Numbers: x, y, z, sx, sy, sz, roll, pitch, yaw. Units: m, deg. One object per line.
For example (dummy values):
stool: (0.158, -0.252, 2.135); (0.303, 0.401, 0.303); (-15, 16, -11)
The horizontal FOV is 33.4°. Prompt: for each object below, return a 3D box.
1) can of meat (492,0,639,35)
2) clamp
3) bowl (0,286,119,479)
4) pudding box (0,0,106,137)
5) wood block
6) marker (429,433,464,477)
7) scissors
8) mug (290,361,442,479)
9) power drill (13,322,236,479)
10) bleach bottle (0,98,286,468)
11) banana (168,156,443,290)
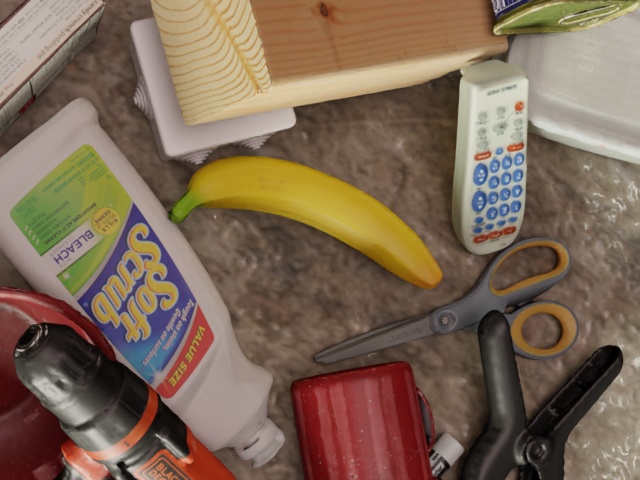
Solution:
can of meat: (0.150, -0.182, 0.685); (0.101, 0.058, 0.084); (-10, 85, -35)
clamp: (0.134, 0.132, 0.737); (0.120, 0.039, 0.171); (26, 84, -18)
bowl: (-0.201, 0.087, 0.632); (0.162, 0.055, 0.162); (-10, 119, -19)
pudding box: (-0.182, -0.110, 0.650); (0.039, 0.090, 0.113); (42, 78, -10)
wood block: (0.011, -0.138, 0.663); (0.205, 0.090, 0.091); (-16, 91, -41)
marker: (0.053, 0.183, 0.730); (0.020, 0.020, 0.121); (45, 77, -8)
scissors: (0.102, 0.070, 0.752); (0.201, 0.016, 0.096); (-31, 94, -14)
mug: (0.035, 0.124, 0.700); (0.117, 0.093, 0.081); (-4, 82, -44)
power drill: (-0.161, 0.153, 0.615); (0.187, 0.057, 0.184); (-38, 123, 0)
bleach bottle: (-0.106, 0.038, 0.677); (0.102, 0.068, 0.251); (-42, 99, -11)
banana: (-0.007, -0.017, 0.711); (0.197, 0.037, 0.069); (14, 63, -21)
